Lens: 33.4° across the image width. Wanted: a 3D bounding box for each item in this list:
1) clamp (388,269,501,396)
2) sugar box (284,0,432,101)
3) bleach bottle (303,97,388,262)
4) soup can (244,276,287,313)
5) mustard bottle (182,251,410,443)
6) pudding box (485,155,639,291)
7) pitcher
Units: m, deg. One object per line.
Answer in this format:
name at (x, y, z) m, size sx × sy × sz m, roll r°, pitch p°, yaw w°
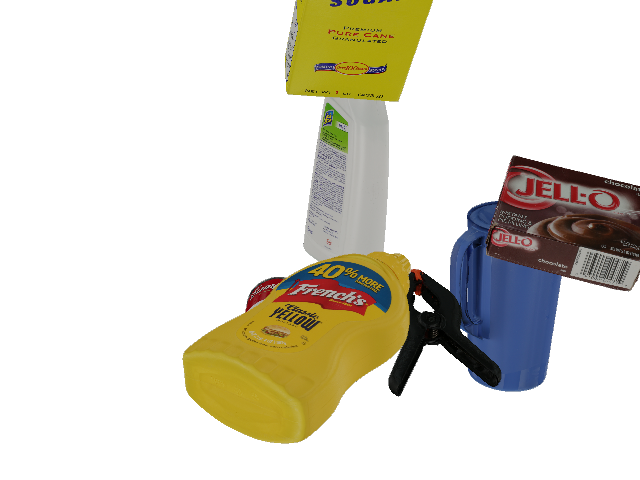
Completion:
clamp at (0.132, 0.101, 1.171) m, size 0.120 × 0.171 × 0.039 m, roll 6°, pitch -44°, yaw -5°
sugar box at (0.030, -0.172, 0.769) m, size 0.093 × 0.048 × 0.176 m, roll 2°, pitch -29°, yaw -8°
bleach bottle at (0.037, -0.095, 1.157) m, size 0.067 × 0.251 × 0.103 m, roll -8°, pitch 25°, yaw -35°
soup can at (-0.043, 0.085, 1.024) m, size 0.068 × 0.068 × 0.102 m, roll 0°, pitch 20°, yaw 3°
mustard bottle at (0.004, 0.057, 0.710) m, size 0.096 × 0.058 × 0.191 m, roll 16°, pitch 33°, yaw 32°
pudding box at (0.189, -0.014, 0.812) m, size 0.113 × 0.039 × 0.090 m, roll 16°, pitch 44°, yaw 8°
pitcher at (0.249, 0.077, 1.429) m, size 0.149 × 0.243 × 0.145 m, roll 4°, pitch 21°, yaw 9°
